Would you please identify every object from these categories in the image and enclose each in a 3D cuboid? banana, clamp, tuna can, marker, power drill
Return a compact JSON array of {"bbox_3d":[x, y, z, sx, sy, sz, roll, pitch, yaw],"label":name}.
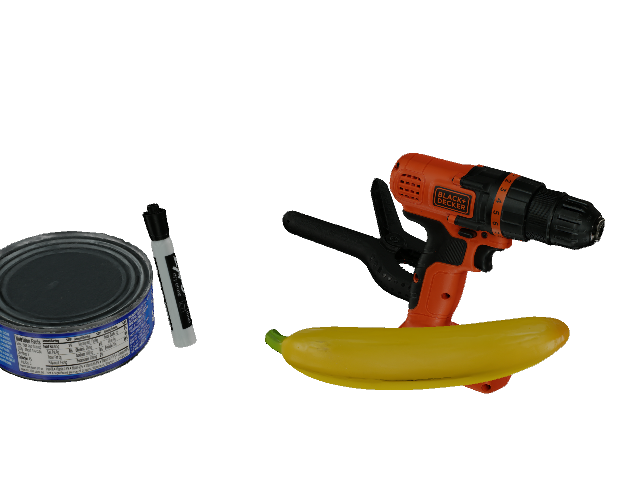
[{"bbox_3d":[0.062,0.066,0.667,0.198,0.037,0.069,0,25,1],"label":"banana"},{"bbox_3d":[0.068,0.011,1.207,0.164,0.036,0.210,-17,50,-36],"label":"clamp"},{"bbox_3d":[-0.125,0.031,0.525,0.086,0.034,0.086,1,32,-1],"label":"tuna can"},{"bbox_3d":[-0.123,0.029,0.870,0.020,0.121,0.020,-10,16,3],"label":"marker"},{"bbox_3d":[0.136,0.030,0.898,0.185,0.188,0.057,19,24,31],"label":"power drill"}]
